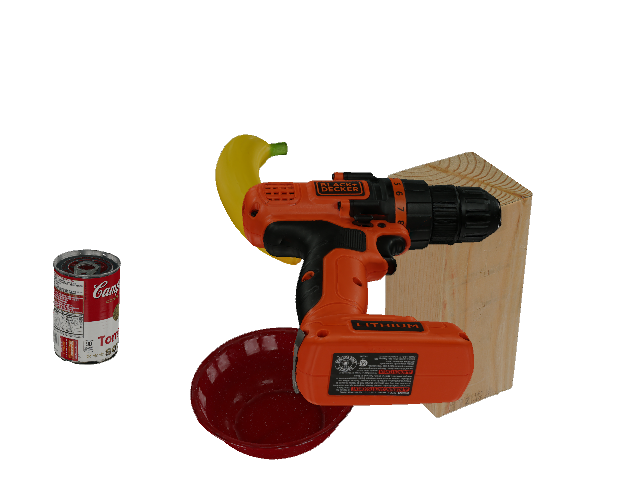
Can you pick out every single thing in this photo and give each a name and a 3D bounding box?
[{"bbox_3d":[0.117,0.040,0.939,0.090,0.206,0.091,-17,36,-23],"label":"wood block"},{"bbox_3d":[-0.243,0.069,1.107,0.068,0.102,0.068,5,21,-2],"label":"soup can"},{"bbox_3d":[-0.041,0.157,1.026,0.162,0.055,0.162,-4,37,3],"label":"bowl"},{"bbox_3d":[-0.055,-0.045,0.912,0.069,0.037,0.198,2,34,-7],"label":"banana"},{"bbox_3d":[0.044,0.024,0.696,0.184,0.057,0.187,-2,36,-6],"label":"power drill"}]
